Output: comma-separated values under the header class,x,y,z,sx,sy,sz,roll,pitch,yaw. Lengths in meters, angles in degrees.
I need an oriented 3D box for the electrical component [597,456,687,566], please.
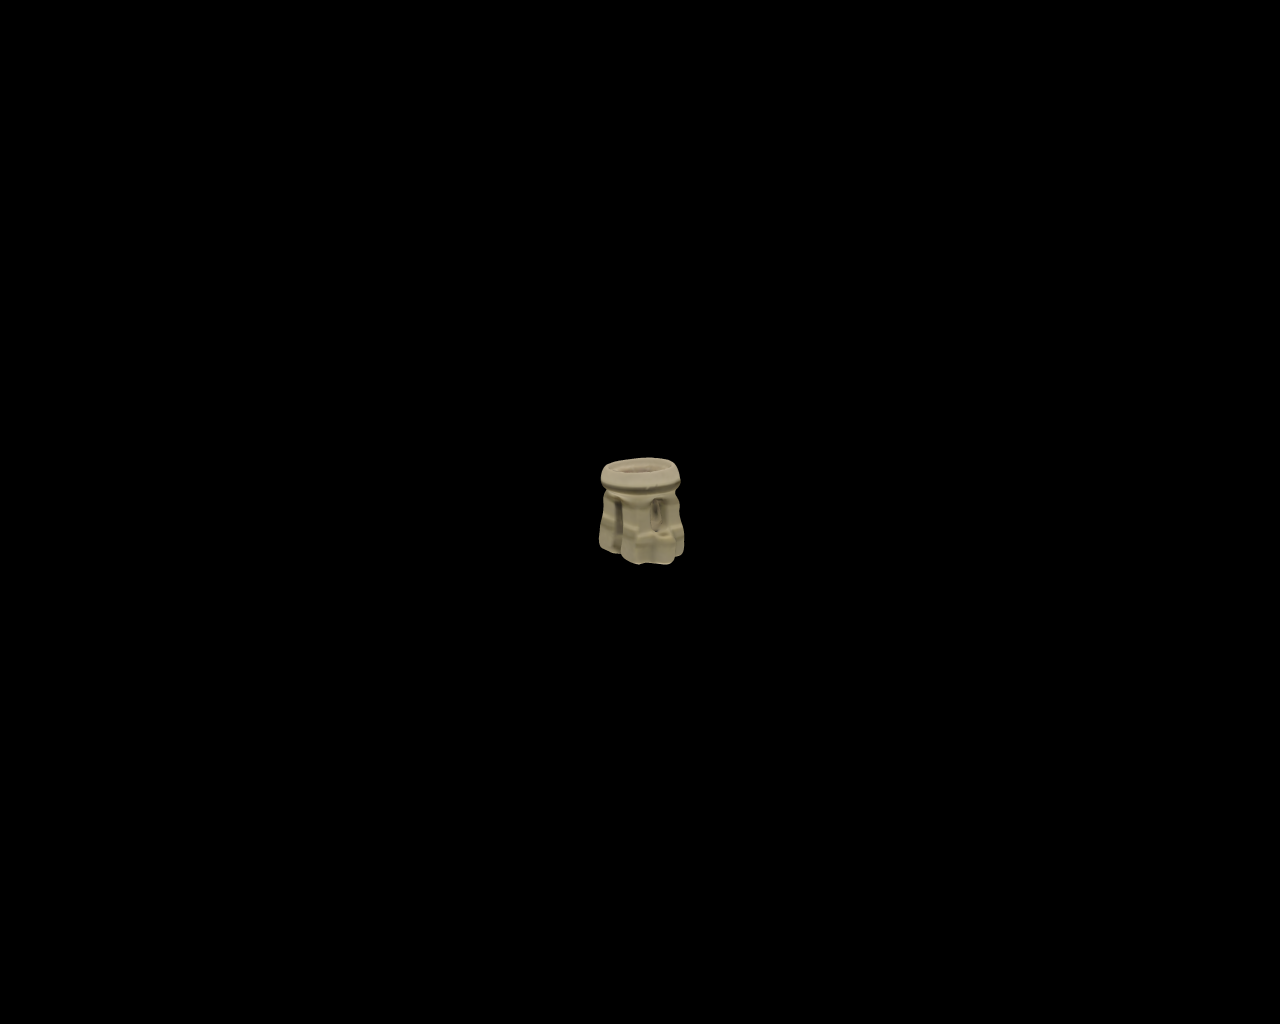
class,x,y,z,sx,sy,sz,roll,pitch,yaw
electrical component,0.001,-0.003,0.650,0.048,0.055,0.066,-11,19,-34
